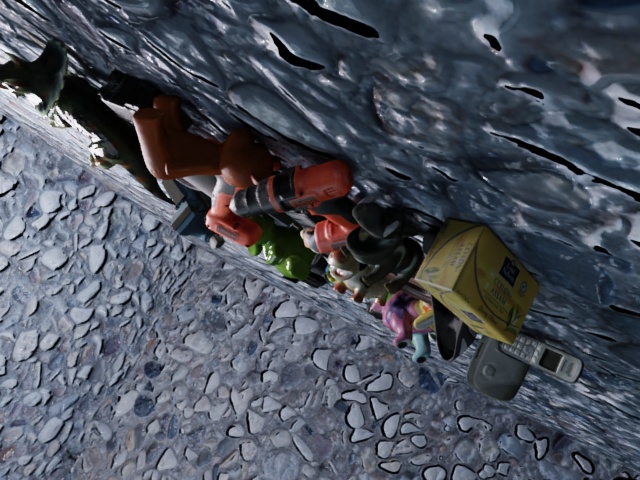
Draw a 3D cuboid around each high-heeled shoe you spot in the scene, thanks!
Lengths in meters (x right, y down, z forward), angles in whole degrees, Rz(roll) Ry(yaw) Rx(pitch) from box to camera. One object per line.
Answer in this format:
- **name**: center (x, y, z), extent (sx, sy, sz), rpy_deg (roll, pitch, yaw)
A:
- **high-heeled shoe**: center (0.182, 0.088, 0.803), extent (0.086, 0.145, 0.248), rpy_deg (19, 167, 42)

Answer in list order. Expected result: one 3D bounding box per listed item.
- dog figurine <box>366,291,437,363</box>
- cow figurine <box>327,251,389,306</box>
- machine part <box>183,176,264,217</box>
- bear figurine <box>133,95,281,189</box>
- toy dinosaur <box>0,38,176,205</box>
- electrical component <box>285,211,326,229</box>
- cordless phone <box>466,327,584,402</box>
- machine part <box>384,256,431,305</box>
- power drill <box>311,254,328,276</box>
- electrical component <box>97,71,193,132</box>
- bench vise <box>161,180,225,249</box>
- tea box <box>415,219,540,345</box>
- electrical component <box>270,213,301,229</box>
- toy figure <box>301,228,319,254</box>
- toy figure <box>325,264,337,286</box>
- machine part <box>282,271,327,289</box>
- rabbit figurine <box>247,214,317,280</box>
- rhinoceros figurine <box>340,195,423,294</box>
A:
- **dog figurine**: center (0.189, 0.131, 1.132), extent (0.108, 0.191, 0.219), rpy_deg (33, -157, -34)
- **cow figurine**: center (0.082, 0.053, 1.031), extent (0.086, 0.127, 0.194), rpy_deg (23, -179, 36)
- **machine part**: center (-0.197, -0.119, 1.029), extent (0.243, 0.079, 0.079), rpy_deg (35, 168, -35)
- **bear figurine**: center (-0.159, -0.139, 0.798), extent (0.196, 0.120, 0.131), rpy_deg (3, 120, 7)
- **toy dinosaur**: center (-0.392, -0.202, 0.965), extent (0.404, 0.131, 0.192), rpy_deg (39, 170, -24)
- **electrical component**: center (-0.033, -0.058, 0.959), extent (0.119, 0.048, 0.074), rpy_deg (16, 162, 47)
- **cordless phone**: center (0.377, 0.242, 0.989), extent (0.088, 0.146, 0.184), rpy_deg (29, 175, -43)
- **machine part**: center (0.183, 0.070, 0.961), extent (0.179, 0.056, 0.179), rpy_deg (27, 170, 5)
- **power drill**: center (-0.037, 0.033, 1.339), extent (0.232, 0.086, 0.207), rpy_deg (29, 176, 0)
- **electrical component**: center (-0.282, -0.209, 0.890), extent (0.115, 0.058, 0.134), rpy_deg (26, 168, 31)
- **bench vise**: center (-0.245, -0.072, 1.217), extent (0.224, 0.128, 0.240), rpy_deg (40, -163, 23)
- **tea box**: center (0.212, 0.057, 0.711), extent (0.169, 0.098, 0.068), rpy_deg (36, 168, -36)
- **electrical component**: center (-0.068, -0.061, 1.059), extent (0.102, 0.045, 0.078), rpy_deg (34, -163, -9)
- **toy figure**: center (-0.001, -0.005, 1.031), extent (0.154, 0.064, 0.057), rpy_deg (-115, 2, -81)
- **toy figure**: center (0.061, 0.069, 1.216), extent (0.089, 0.082, 0.180), rpy_deg (19, 165, -2)
- **machine part**: center (-0.040, 0.088, 1.296), extent (0.084, 0.039, 0.139), rpy_deg (20, 172, -25)
- **rabbit figurine**: center (-0.096, -0.008, 1.158), extent (0.170, 0.121, 0.159), rpy_deg (40, 163, -26)
- **rhinoceros figurine**: center (0.094, 0.008, 0.759), extent (0.190, 0.112, 0.073), rpy_deg (37, -162, -54)
